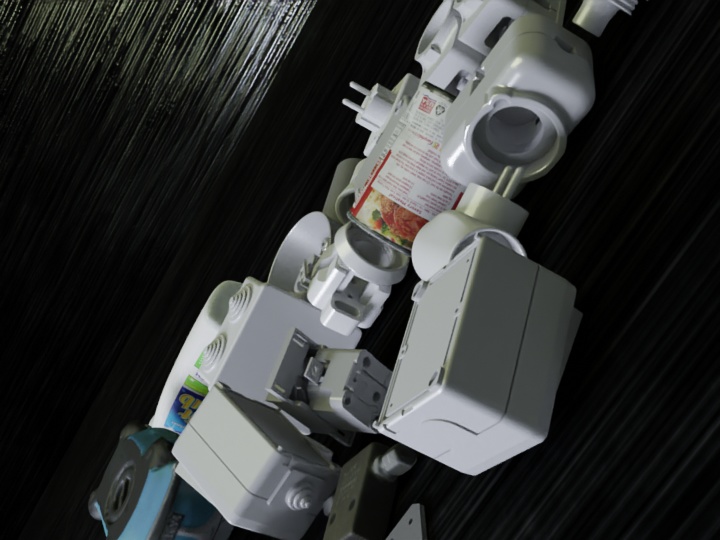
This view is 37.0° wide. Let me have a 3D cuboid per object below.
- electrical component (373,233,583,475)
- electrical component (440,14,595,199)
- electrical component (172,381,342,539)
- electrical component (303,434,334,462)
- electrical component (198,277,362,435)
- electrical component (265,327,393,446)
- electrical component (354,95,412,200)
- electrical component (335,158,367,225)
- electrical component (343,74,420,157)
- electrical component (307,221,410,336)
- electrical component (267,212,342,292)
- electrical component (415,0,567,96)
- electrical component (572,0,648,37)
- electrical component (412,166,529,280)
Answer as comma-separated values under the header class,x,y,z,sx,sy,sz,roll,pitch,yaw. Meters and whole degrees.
class,x,y,z,sx,sy,sz,roll,pitch,yaw
electrical component,0.056,0.035,0.478,0.062,0.061,0.096,-44,22,54
electrical component,0.089,-0.089,0.616,0.095,0.054,0.059,-52,16,37
electrical component,-0.061,0.122,0.650,0.096,0.062,0.061,36,94,46
electrical component,-0.048,0.136,0.709,0.055,0.045,0.045,-62,13,-3
electrical component,-0.061,0.062,0.796,0.099,0.100,0.048,-63,26,-2
electrical component,-0.014,0.072,0.650,0.064,0.081,0.042,-3,57,42
electrical component,0.036,-0.077,0.817,0.099,0.048,0.099,-58,15,22
electrical component,0.007,-0.067,0.920,0.044,0.044,0.065,-53,11,36
electrical component,0.022,-0.132,0.910,0.047,0.077,0.065,-39,27,60
electrical component,0.000,0.000,0.774,0.057,0.058,0.078,-56,14,37
electrical component,-0.034,0.007,0.873,0.099,0.064,0.099,-57,14,23
electrical component,0.103,-0.212,0.797,0.105,0.060,0.186,-48,19,47
electrical component,0.140,-0.158,0.587,0.062,0.043,0.043,-60,13,17
electrical component,0.067,-0.021,0.585,0.079,0.044,0.077,-62,13,1
